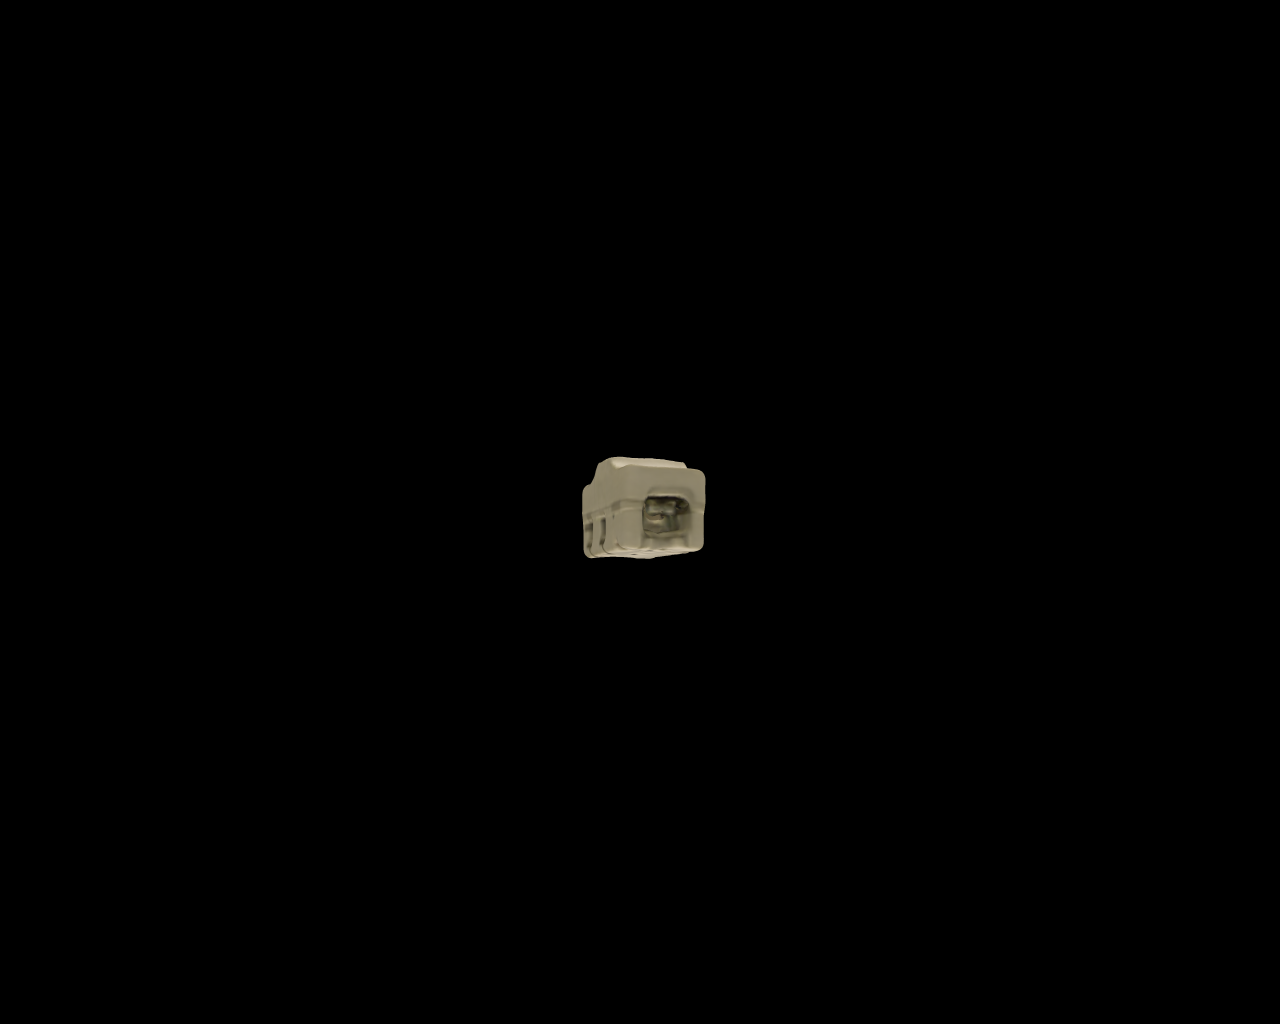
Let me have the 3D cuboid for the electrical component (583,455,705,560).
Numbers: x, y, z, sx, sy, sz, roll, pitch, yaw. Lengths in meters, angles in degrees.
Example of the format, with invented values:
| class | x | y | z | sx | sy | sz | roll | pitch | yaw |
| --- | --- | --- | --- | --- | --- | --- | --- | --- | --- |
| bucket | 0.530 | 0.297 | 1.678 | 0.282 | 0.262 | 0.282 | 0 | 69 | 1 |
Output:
| class | x | y | z | sx | sy | sz | roll | pitch | yaw |
| --- | --- | --- | --- | --- | --- | --- | --- | --- | --- |
| electrical component | 0.001 | -0.003 | 0.650 | 0.050 | 0.055 | 0.089 | 2 | -7 | -19 |
